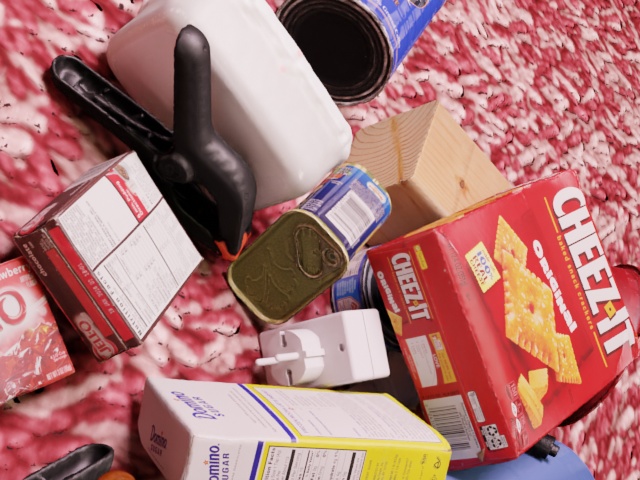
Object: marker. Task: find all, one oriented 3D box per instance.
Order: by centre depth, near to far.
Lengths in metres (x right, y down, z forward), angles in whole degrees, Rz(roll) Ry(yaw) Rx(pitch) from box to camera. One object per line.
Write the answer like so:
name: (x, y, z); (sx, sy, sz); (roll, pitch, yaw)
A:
marker: (0.126, 0.133, 0.817); (0.121, 0.020, 0.020); (27, 43, 13)

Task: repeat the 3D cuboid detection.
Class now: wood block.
wood block: (0.115, -0.007, 0.895); (0.206, 0.090, 0.090); (45, 48, -28)

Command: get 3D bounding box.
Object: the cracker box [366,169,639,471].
cracker box: (0.144, 0.050, 0.784); (0.213, 0.072, 0.164); (-21, 92, -48)

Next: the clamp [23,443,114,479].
clamp: (-0.195, 0.141, 0.510); (0.209, 0.036, 0.164); (-58, 137, -33)

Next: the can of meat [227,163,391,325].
can of meat: (-0.005, 0.001, 0.748); (0.057, 0.102, 0.083); (47, 41, -2)

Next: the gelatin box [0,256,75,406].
gelatin box: (-0.186, 0.056, 0.581); (0.089, 0.030, 0.073); (-24, 94, -50)

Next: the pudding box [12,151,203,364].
pudding box: (-0.123, 0.007, 0.643); (0.090, 0.039, 0.113); (60, 27, -16)

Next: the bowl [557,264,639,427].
bowl: (0.219, 0.082, 0.948); (0.055, 0.162, 0.162); (28, 53, -10)

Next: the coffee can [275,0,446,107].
coffee can: (0.036, -0.188, 0.864); (0.102, 0.103, 0.140); (53, 44, -20)

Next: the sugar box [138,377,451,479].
sugar box: (-0.016, 0.125, 0.660); (0.176, 0.093, 0.048); (6, 101, -26)

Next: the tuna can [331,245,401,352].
tuna can: (0.049, 0.047, 0.844); (0.086, 0.034, 0.086); (20, 62, -43)

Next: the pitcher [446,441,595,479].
pitcher: (0.105, 0.210, 0.787); (0.242, 0.145, 0.149); (-6, 93, -53)

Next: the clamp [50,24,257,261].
clamp: (-0.099, -0.059, 0.687); (0.039, 0.120, 0.171); (-52, 136, -39)
